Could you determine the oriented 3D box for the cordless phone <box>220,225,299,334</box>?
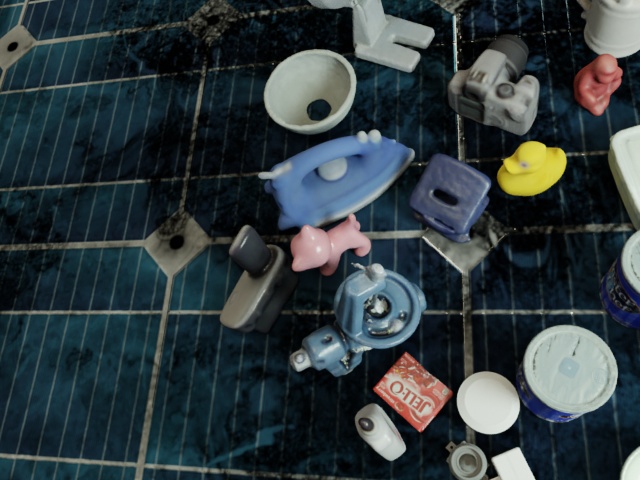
[{"bbox_3d":[-0.114,0.058,0.862,0.094,0.185,0.148,21,75,21],"label":"cordless phone"}]

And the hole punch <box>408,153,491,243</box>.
[{"bbox_3d":[0.200,-0.063,0.881,0.108,0.091,0.101,32,79,23],"label":"hole punch"}]

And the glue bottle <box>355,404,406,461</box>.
[{"bbox_3d":[0.072,0.246,0.744,0.037,0.173,0.078,-38,64,-2],"label":"glue bottle"}]

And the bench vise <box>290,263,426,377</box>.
[{"bbox_3d":[0.052,0.115,0.776,0.121,0.220,0.207,36,81,24],"label":"bench vise"}]

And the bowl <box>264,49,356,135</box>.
[{"bbox_3d":[-0.011,-0.250,1.020,0.167,0.075,0.167,-5,68,13],"label":"bowl"}]

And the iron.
[{"bbox_3d":[0.027,-0.120,0.920,0.258,0.142,0.118,-25,65,4],"label":"iron"}]

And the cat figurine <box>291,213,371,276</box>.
[{"bbox_3d":[0.008,0.003,0.889,0.128,0.118,0.067,-34,64,0],"label":"cat figurine"}]

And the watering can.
[{"bbox_3d":[0.482,-0.382,0.878,0.172,0.194,0.101,2,69,16],"label":"watering can"}]

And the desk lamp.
[{"bbox_3d":[0.082,-0.418,0.985,0.202,0.214,0.118,24,77,22],"label":"desk lamp"}]

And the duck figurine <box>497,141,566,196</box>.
[{"bbox_3d":[0.324,-0.120,0.874,0.104,0.086,0.077,-20,65,6],"label":"duck figurine"}]

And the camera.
[{"bbox_3d":[0.297,-0.266,0.931,0.142,0.101,0.137,28,78,23],"label":"camera"}]

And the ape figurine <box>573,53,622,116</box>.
[{"bbox_3d":[0.437,-0.253,0.894,0.078,0.092,0.076,-25,65,4],"label":"ape figurine"}]
